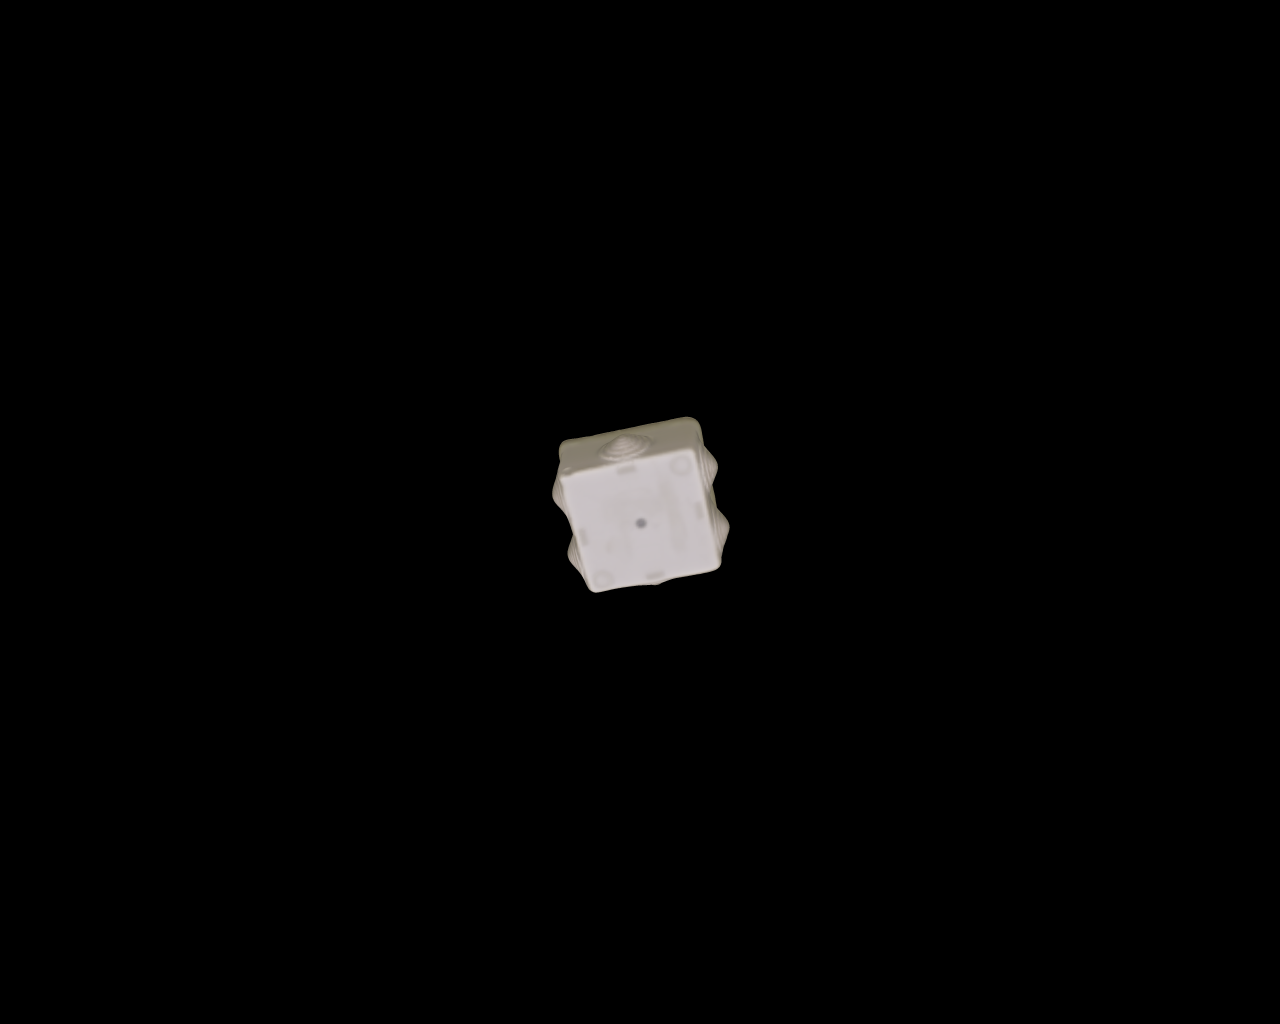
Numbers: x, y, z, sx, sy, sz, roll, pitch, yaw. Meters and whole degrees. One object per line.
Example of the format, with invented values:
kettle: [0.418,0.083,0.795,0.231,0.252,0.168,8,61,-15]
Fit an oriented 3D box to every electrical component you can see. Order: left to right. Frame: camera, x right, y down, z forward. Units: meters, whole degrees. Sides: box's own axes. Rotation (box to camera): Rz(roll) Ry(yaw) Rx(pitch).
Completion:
electrical component: [0.001,-0.003,0.650,0.100,0.099,0.048,-11,24,5]
